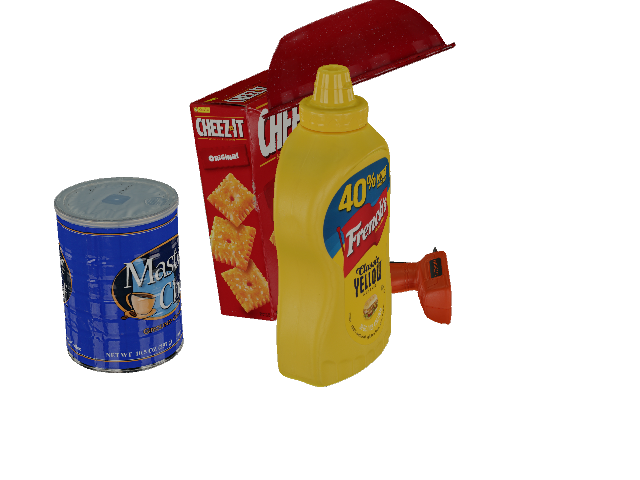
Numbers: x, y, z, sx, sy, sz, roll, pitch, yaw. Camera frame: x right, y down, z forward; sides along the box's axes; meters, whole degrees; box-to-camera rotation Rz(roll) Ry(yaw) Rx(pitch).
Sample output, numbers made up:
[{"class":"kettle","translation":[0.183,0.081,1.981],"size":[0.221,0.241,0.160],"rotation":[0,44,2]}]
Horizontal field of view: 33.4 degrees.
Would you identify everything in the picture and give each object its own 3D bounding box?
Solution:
[{"class":"cracker box","translation":[-0.044,-0.051,1.055],"size":[0.072,0.214,0.164],"rotation":[5,23,27]},{"class":"bowl","translation":[0.020,-0.148,0.834],"size":[0.162,0.055,0.162],"rotation":[-21,7,2]},{"class":"mustard bottle","translation":[0.009,-0.013,0.657],"size":[0.058,0.192,0.096],"rotation":[14,29,31]},{"class":"coffee can","translation":[-0.171,0.028,0.918],"size":[0.103,0.140,0.103],"rotation":[1,23,-1]},{"class":"power drill","translation":[0.057,0.062,1.241],"size":[0.187,0.057,0.184],"rotation":[0,28,4]}]
